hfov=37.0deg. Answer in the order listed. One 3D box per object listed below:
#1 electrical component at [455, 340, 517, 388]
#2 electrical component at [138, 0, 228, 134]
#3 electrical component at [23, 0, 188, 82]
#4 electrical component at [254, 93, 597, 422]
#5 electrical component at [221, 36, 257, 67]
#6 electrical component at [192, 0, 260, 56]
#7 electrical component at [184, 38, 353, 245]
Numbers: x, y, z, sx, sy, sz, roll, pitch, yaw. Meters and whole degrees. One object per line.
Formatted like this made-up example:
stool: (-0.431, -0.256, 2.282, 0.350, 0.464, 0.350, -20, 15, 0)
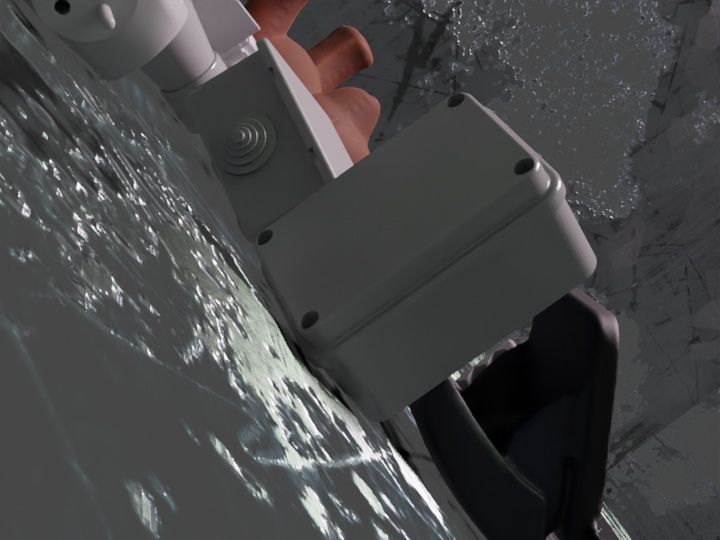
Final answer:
electrical component: (0.106, 0.102, 0.746, 0.076, 0.066, 0.047, 51, 4, -16)
electrical component: (-0.087, -0.100, 0.529, 0.065, 0.044, 0.044, 56, 1, -32)
electrical component: (-0.099, -0.105, 0.383, 0.077, 0.044, 0.079, 50, 4, -32)
electrical component: (0.023, -0.007, 0.421, 0.057, 0.113, 0.078, 53, 2, -39)
electrical component: (-0.104, -0.150, 0.675, 0.096, 0.061, 0.062, 60, 4, 10)
electrical component: (-0.112, -0.157, 0.589, 0.108, 0.060, 0.108, 52, 4, -5)
electrical component: (-0.033, -0.045, 0.506, 0.099, 0.048, 0.100, 64, 8, 24)
